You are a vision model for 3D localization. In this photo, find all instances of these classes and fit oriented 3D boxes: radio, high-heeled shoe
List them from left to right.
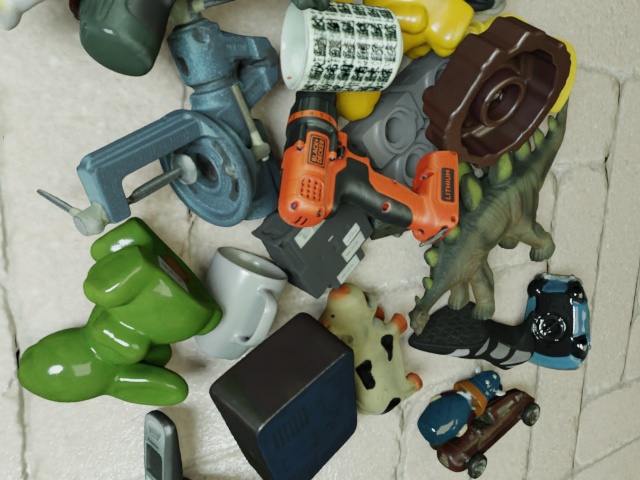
[{"bbox_3d":[-0.027,0.188,0.589,0.131,0.073,0.229,-39,148,-24],"label":"radio"},{"bbox_3d":[0.235,0.168,0.843,0.249,0.086,0.145,-5,135,-16],"label":"high-heeled shoe"}]

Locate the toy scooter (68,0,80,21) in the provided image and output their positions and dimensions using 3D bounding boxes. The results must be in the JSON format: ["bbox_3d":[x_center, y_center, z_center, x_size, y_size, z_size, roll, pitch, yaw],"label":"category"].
[{"bbox_3d":[-0.227,-0.250,0.412,0.135,0.075,0.183,25,89,-35],"label":"toy scooter"}]

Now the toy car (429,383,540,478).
[{"bbox_3d":[0.266,0.294,0.859,0.202,0.089,0.053,-28,119,-26],"label":"toy car"}]

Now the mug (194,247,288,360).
[{"bbox_3d":[-0.084,0.076,0.566,0.080,0.110,0.107,15,104,-43],"label":"mug"}]

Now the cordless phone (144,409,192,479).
[{"bbox_3d":[-0.131,0.271,0.543,0.089,0.147,0.184,-14,110,-41],"label":"cordless phone"}]

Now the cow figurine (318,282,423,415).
[{"bbox_3d":[0.052,0.140,0.686,0.127,0.086,0.194,-33,118,-32],"label":"cow figurine"}]

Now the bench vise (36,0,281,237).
[{"bbox_3d":[-0.122,-0.092,0.481,0.240,0.129,0.223,-42,137,-39],"label":"bench vise"}]

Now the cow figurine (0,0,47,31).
[{"bbox_3d":[-0.227,-0.227,0.334,0.098,0.068,0.167,-44,128,-17],"label":"cow figurine"}]

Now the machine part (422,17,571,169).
[{"bbox_3d":[0.201,-0.166,0.619,0.179,0.056,0.179,-21,141,-19],"label":"machine part"}]

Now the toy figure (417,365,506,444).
[{"bbox_3d":[0.220,0.254,0.837,0.154,0.058,0.064,-29,92,-23],"label":"toy figure"}]

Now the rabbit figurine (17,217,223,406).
[{"bbox_3d":[-0.190,0.086,0.506,0.170,0.121,0.159,-40,128,-1],"label":"rabbit figurine"}]

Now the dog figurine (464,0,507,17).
[{"bbox_3d":[0.175,-0.384,0.638,0.172,0.121,0.190,18,84,-44],"label":"dog figurine"}]

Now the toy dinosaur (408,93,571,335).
[{"bbox_3d":[0.259,-0.051,0.776,0.471,0.105,0.198,-46,118,-24],"label":"toy dinosaur"}]

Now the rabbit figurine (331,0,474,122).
[{"bbox_3d":[0.060,-0.220,0.598,0.162,0.122,0.173,27,103,-33],"label":"rabbit figurine"}]

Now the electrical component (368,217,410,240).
[{"bbox_3d":[0.089,-0.021,0.688,0.063,0.094,0.021,-16,70,-3],"label":"electrical component"}]

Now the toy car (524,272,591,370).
[{"bbox_3d":[0.409,0.137,0.928,0.103,0.109,0.161,9,83,-58],"label":"toy car"}]

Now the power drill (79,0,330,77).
[{"bbox_3d":[-0.086,-0.238,0.412,0.086,0.208,0.232,55,45,-64],"label":"power drill"}]

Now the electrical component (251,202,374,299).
[{"bbox_3d":[-0.001,-0.002,0.621,0.115,0.058,0.134,-47,138,-16],"label":"electrical component"}]
